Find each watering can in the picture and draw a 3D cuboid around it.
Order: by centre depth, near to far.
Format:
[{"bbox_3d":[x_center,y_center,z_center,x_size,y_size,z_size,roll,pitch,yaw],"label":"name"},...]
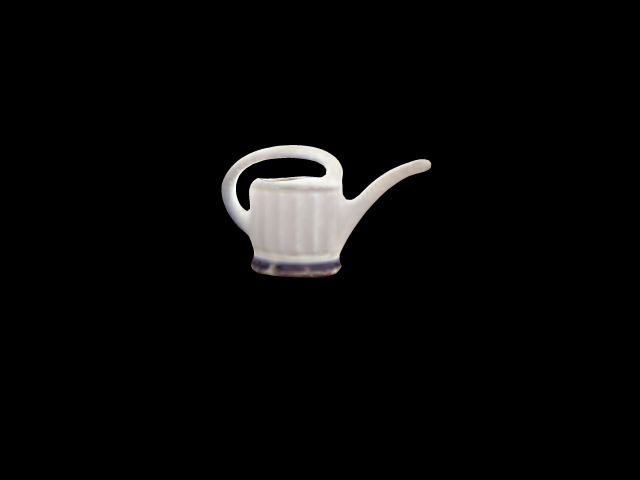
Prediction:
[{"bbox_3d":[0.003,-0.043,0.850,0.347,0.222,0.105,3,12,11],"label":"watering can"}]
